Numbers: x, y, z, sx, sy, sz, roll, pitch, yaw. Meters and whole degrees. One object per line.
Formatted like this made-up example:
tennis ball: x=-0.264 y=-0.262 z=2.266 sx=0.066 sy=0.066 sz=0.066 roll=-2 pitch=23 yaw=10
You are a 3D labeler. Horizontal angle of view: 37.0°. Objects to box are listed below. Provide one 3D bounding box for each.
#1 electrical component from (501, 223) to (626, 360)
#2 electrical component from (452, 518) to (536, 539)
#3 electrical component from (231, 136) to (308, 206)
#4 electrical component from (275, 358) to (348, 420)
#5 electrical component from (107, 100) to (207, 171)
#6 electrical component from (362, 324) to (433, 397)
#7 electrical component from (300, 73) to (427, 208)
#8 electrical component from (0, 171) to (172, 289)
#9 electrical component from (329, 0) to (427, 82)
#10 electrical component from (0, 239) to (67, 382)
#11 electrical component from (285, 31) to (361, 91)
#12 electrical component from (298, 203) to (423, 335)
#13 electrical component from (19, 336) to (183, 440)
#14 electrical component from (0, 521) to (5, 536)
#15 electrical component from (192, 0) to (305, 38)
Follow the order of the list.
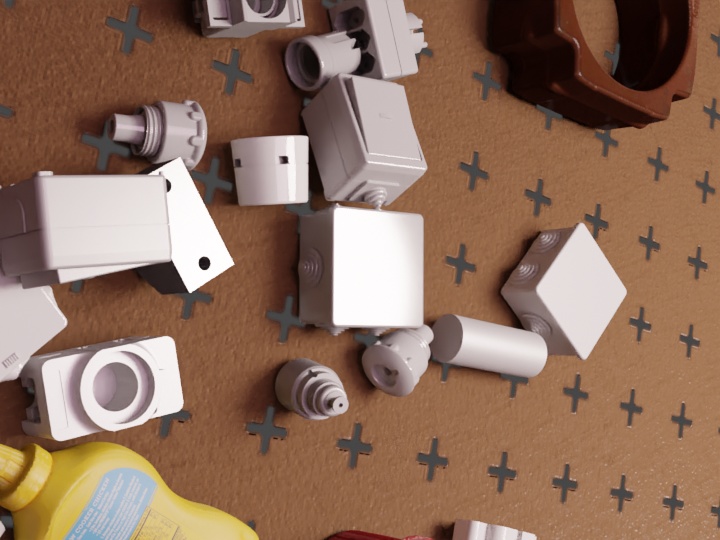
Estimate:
electrical component: x=0.181 y=0.019 z=0.961 sx=0.099 sy=0.048 sz=0.099 roll=52 pitch=59 yaw=-23
electrical component: x=0.108 y=0.241 z=0.885 sx=0.078 sy=0.058 sz=0.057 roll=23 pitch=71 yaw=-35
electrical component: x=-0.063 y=-0.071 z=0.771 sx=0.055 sy=0.055 sz=0.047 roll=-6 pitch=95 yaw=-38
electrical component: x=-0.031 y=0.089 z=0.775 sx=0.040 sy=0.078 sz=0.040 roll=-4 pitch=98 yaw=-27
electrical component: x=-0.137 y=-0.092 z=0.721 sx=0.062 sy=0.048 sz=0.048 roll=3 pitch=85 yaw=-32
electrical component: x=0.035 y=0.066 z=0.847 sx=0.062 sy=0.048 sz=0.048 roll=-43 pitch=113 yaw=-42
electrical component: x=0.006 y=-0.093 z=0.801 sx=0.062 sy=0.061 sz=0.096 roll=2 pitch=61 yaw=-38
electrical component: x=-0.154 y=-0.023 z=0.628 sx=0.096 sy=0.062 sz=0.061 roll=-5 pitch=89 yaw=-41
electrical component: x=0.024 y=-0.184 z=0.851 sx=0.077 sy=0.047 sz=0.065 roll=-18 pitch=98 yaw=-39
electrical component: x=-0.235 y=0.025 z=0.632 sx=0.100 sy=0.048 sz=0.099 roll=-44 pitch=113 yaw=-31
electrical component: x=-0.027 y=-0.160 z=0.814 sx=0.046 sy=0.040 sz=0.040 roll=-28 pitch=104 yaw=-41
electrical component: x=0.000 y=0.000 z=0.819 sx=0.100 sy=0.048 sz=0.099 roll=3 pitch=85 yaw=-38
electrical component: x=-0.163 y=0.073 z=0.681 sx=0.089 sy=0.056 sz=0.050 roll=-10 pitch=94 yaw=-38
electrical component: x=-0.238 y=0.178 z=0.624 sx=0.077 sy=0.043 sz=0.079 roll=-49 pitch=116 yaw=-29
electrical component: x=-0.088 y=-0.228 z=0.755 sx=0.079 sy=0.063 sz=0.121 roll=-10 pitch=93 yaw=-38
